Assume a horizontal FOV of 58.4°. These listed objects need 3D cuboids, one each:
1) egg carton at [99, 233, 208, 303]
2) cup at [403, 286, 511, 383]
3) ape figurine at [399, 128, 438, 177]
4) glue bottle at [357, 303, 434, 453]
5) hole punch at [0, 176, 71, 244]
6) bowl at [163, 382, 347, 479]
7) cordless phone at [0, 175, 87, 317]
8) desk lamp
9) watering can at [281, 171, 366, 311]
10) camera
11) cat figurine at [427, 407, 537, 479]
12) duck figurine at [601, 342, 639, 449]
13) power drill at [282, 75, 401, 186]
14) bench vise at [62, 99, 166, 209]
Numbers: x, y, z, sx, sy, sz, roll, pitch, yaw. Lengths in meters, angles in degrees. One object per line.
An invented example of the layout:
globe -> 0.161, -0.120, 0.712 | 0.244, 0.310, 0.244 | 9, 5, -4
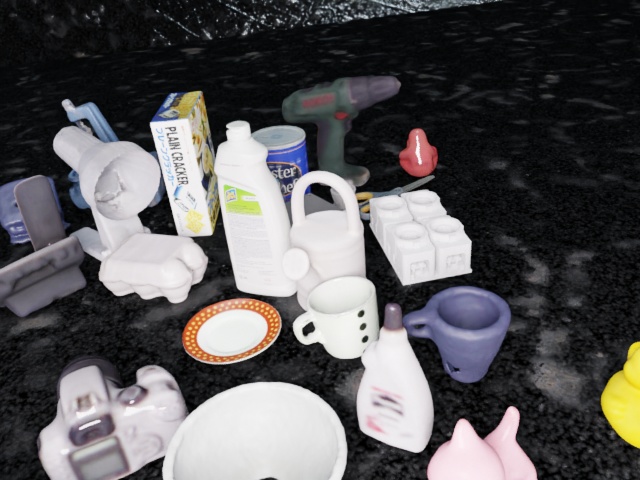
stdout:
egg carton -> -0.250, 0.041, 0.867 | 0.150, 0.069, 0.107 | 4, 32, 16
cup -> 0.153, 0.115, 0.650 | 0.117, 0.095, 0.091 | -5, 31, 1
ape figurine -> 0.196, -0.178, 1.137 | 0.077, 0.092, 0.076 | -2, 31, 7
glue bottle -> 0.072, 0.131, 0.560 | 0.078, 0.173, 0.037 | 10, 34, 24
hole punch -> -0.532, -0.058, 1.059 | 0.109, 0.091, 0.100 | -18, 33, -20
bowl -> -0.056, 0.217, 0.534 | 0.167, 0.075, 0.167 | -4, 31, 3
cordless phone -> -0.437, 0.005, 0.846 | 0.093, 0.185, 0.148 | 17, 38, 34
desk lamp -> -0.350, -0.073, 0.934 | 0.202, 0.214, 0.118 | 19, 39, 36
watering can -> 0.009, 0.003, 0.765 | 0.101, 0.194, 0.173 | -2, 31, 6
camera -> -0.226, 0.172, 0.613 | 0.143, 0.101, 0.136 | -19, 33, -21
cat figurine -> 0.138, 0.196, 0.495 | 0.128, 0.118, 0.067 | -30, 38, -35
duck figurine -> 0.329, 0.149, 0.573 | 0.077, 0.086, 0.104 | 2, 32, 13
power drill -> 0.044, -0.213, 1.106 | 0.229, 0.209, 0.076 | 4, 32, 15
bench vise -> -0.392, -0.171, 1.098 | 0.208, 0.220, 0.121 | -15, 32, -16
